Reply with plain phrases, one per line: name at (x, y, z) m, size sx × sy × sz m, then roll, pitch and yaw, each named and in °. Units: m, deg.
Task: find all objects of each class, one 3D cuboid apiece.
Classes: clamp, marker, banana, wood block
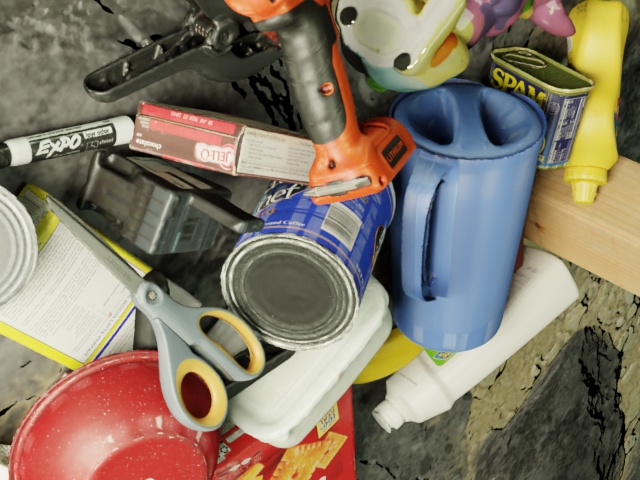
clamp at (-0.084, -0.138, 0.731) m, size 0.171 × 0.039 × 0.120 m, roll 8°, pitch 125°, yaw -52°
marker at (-0.175, -0.062, 0.693) m, size 0.120 × 0.020 × 0.020 m, roll -19°, pitch 127°, yaw -41°
banana at (0.055, 0.106, 1.053) m, size 0.197 × 0.037 × 0.070 m, roll -1°, pitch 111°, yaw -48°
wood block at (0.289, -0.026, 1.083) m, size 0.090 × 0.206 × 0.091 m, roll -44°, pitch 140°, yaw -19°
clamp at (-0.124, 0.123, 0.794) m, size 0.210 × 0.036 × 0.164 m, roll -51°, pitch 136°, yaw -1°

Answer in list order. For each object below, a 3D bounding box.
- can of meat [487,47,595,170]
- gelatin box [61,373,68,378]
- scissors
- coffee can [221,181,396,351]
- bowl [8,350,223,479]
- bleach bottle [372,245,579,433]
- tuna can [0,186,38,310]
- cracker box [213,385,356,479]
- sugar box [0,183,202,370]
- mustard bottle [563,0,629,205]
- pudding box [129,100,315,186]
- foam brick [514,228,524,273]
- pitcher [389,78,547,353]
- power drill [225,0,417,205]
can of meat at (0.199, -0.124, 1.003) m, size 0.057 × 0.102 × 0.084 m, roll -13°, pitch 127°, yaw -34°
gelatin box at (-0.185, 0.150, 0.819) m, size 0.073 × 0.030 × 0.089 m, roll 26°, pitch 95°, yaw -54°
scissors at (-0.114, 0.058, 0.707) m, size 0.201 × 0.016 × 0.096 m, roll 34°, pitch 59°, yaw -35°
coffee can at (-0.005, 0.001, 0.810) m, size 0.140 × 0.103 × 0.103 m, roll -66°, pitch 161°, yaw -53°
bowl at (-0.132, 0.159, 0.748) m, size 0.161 × 0.055 × 0.162 m, roll -14°, pitch 121°, yaw -25°
bleach bottle at (0.152, 0.108, 1.126) m, size 0.250 × 0.103 × 0.068 m, roll -39°, pitch 114°, yaw -14°
tuna can at (-0.214, 0.004, 0.646) m, size 0.086 × 0.034 × 0.086 m, roll -1°, pitch 93°, yaw -13°
cracker box at (-0.044, 0.222, 0.989) m, size 0.164 × 0.072 × 0.214 m, roll -32°, pitch 136°, yaw -30°
sugar box at (-0.166, 0.041, 0.753) m, size 0.093 × 0.048 × 0.176 m, roll -54°, pitch 146°, yaw -6°
mustard bottle at (0.264, -0.130, 1.041) m, size 0.096 × 0.058 × 0.191 m, roll 57°, pitch 39°, yaw -82°
pudding box at (-0.062, -0.066, 0.744) m, size 0.113 × 0.090 × 0.039 m, roll -1°, pitch 106°, yaw -60°
foam brick at (0.174, 0.001, 1.100) m, size 0.051 × 0.053 × 0.078 m, roll -34°, pitch 136°, yaw -28°
pitcher at (0.119, -0.010, 0.971) m, size 0.149 × 0.145 × 0.243 m, roll -11°, pitch 129°, yaw -14°
power drill at (0.008, -0.132, 0.737) m, size 0.184 × 0.057 × 0.187 m, roll -49°, pitch 122°, yaw -55°
